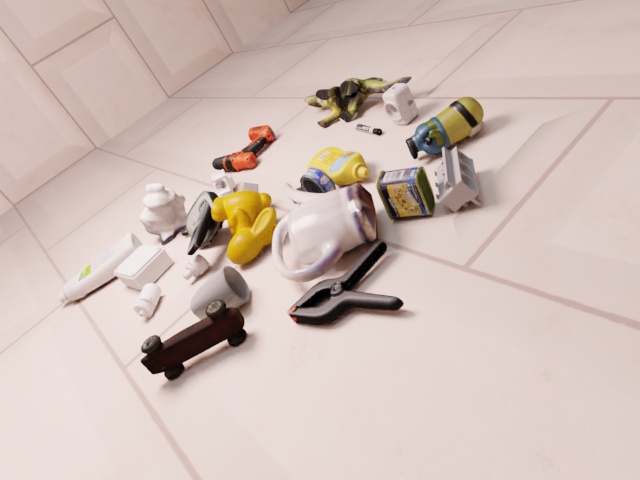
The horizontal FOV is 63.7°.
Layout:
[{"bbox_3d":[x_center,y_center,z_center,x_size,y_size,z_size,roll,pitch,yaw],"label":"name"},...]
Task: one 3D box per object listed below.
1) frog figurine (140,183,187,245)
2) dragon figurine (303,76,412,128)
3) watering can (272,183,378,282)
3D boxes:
[{"bbox_3d":[-0.442,-0.089,1.432,0.137,0.157,0.125,-29,29,2],"label":"frog figurine"},{"bbox_3d":[0.115,-0.457,1.562,0.408,0.120,0.248,-7,30,31],"label":"dragon figurine"},{"bbox_3d":[0.003,-0.053,1.058,0.223,0.102,0.356,-21,36,13],"label":"watering can"}]
